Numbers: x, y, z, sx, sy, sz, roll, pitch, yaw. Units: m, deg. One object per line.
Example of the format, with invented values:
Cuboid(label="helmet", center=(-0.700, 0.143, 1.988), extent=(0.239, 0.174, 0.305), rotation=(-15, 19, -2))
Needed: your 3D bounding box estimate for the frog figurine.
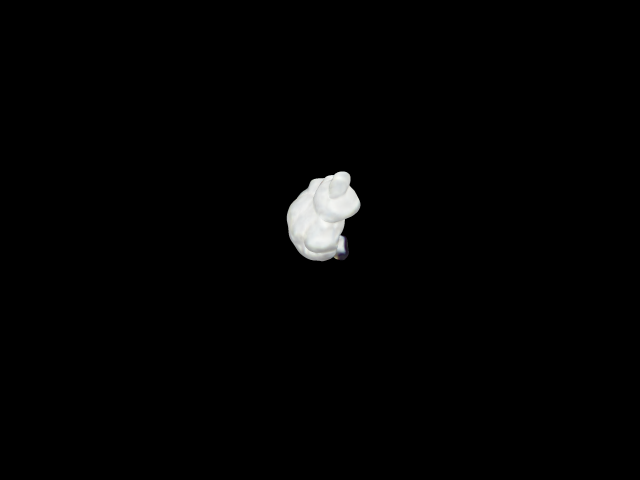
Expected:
Cuboid(label="frog figurine", center=(0.003, -0.043, 0.850), extent=(0.123, 0.140, 0.156), rotation=(8, -22, 3))
